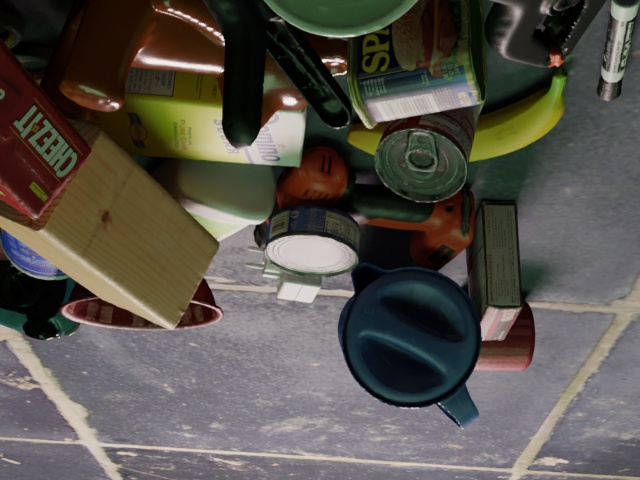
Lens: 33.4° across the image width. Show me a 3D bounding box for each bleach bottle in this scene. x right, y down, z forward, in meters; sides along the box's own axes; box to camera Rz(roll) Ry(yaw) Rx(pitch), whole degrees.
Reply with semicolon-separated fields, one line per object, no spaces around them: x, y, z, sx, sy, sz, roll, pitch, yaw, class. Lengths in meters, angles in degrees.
-0.144;-0.018;1.047;0.102;0.068;0.251;16;154;-25;bleach bottle

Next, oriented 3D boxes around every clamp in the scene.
0.154;-0.171;0.671;0.164;0.036;0.210;-33;160;6;clamp
-0.034;-0.140;0.684;0.039;0.171;0.120;-15;174;31;clamp

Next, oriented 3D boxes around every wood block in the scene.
-0.175;-0.014;0.857;0.090;0.090;0.206;20;164;28;wood block

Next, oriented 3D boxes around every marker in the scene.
0.218;-0.140;0.783;0.020;0.020;0.121;0;154;9;marker

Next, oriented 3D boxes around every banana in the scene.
0.121;-0.094;0.882;0.198;0.037;0.069;-14;127;29;banana

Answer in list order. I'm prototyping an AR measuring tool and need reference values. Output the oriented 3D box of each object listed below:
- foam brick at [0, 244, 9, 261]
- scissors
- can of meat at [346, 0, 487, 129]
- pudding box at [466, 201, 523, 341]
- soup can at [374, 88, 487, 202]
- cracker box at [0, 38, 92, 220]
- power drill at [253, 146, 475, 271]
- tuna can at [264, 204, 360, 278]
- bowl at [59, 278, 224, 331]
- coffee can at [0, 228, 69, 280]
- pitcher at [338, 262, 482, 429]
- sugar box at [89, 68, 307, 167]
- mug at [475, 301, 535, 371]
-0.300;-0.011;1.094;0.078;0.053;0.051;4;154;3;foam brick
-0.304;-0.149;0.849;0.202;0.016;0.096;1;153;7;scissors
0.067;-0.133;0.727;0.084;0.102;0.057;-8;152;19;can of meat
0.169;0.031;1.039;0.039;0.113;0.090;1;155;-3;pudding box
0.085;-0.087;0.800;0.068;0.102;0.068;11;136;11;soup can
-0.275;-0.118;0.721;0.214;0.072;0.164;26;161;35;cracker box
0.040;-0.018;1.022;0.187;0.057;0.185;11;157;-15;power drill
-0.006;0.001;0.969;0.086;0.033;0.086;5;153;2;tuna can
-0.176;0.049;1.062;0.162;0.055;0.162;-1;164;0;bowl
-0.247;-0.037;0.973;0.102;0.103;0.140;7;154;-6;coffee can
0.085;0.106;1.110;0.145;0.149;0.243;7;177;-2;pitcher
-0.099;-0.103;0.878;0.176;0.048;0.093;6;155;-1;sugar box
0.197;0.108;1.242;0.081;0.093;0.117;1;-174;-5;mug
